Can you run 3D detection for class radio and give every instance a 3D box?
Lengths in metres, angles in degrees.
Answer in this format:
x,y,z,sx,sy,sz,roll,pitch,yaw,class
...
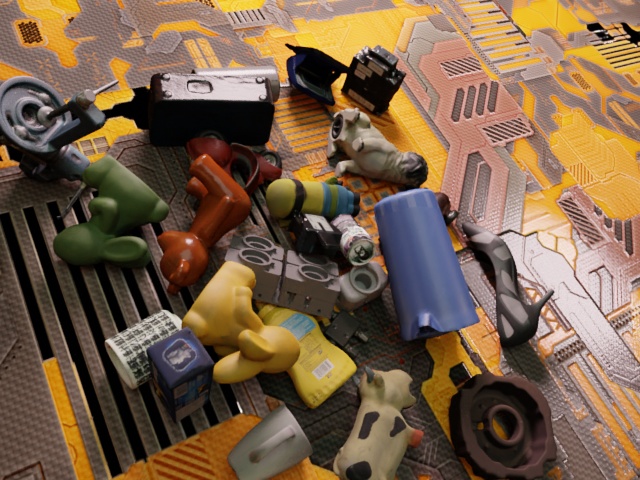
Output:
x,y,z,sx,sy,sz,roll,pitch,yaw,class
-0.203,-0.241,1.008,0.230,0.131,0.073,-5,64,-19,radio

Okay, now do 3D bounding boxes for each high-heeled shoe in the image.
x,y,z,sx,sy,sz,roll,pitch,yaw,class
0.324,0.082,1.026,0.145,0.086,0.249,-42,57,-2,high-heeled shoe

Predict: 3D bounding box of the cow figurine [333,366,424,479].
x,y,z,sx,sy,sz,roll,pitch,yaw,class
0.085,0.281,0.811,0.127,0.085,0.195,36,57,-1,cow figurine

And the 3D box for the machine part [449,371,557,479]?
x,y,z,sx,sy,sz,roll,pitch,yaw,class
0.294,0.304,0.874,0.179,0.056,0.179,7,59,-12,machine part

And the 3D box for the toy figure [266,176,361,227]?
x,y,z,sx,sy,sz,roll,pitch,yaw,class
-0.012,-0.075,0.989,0.180,0.089,0.082,3,61,-16,toy figure

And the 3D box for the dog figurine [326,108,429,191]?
x,y,z,sx,sy,sz,roll,pitch,yaw,class
0.123,-0.187,1.106,0.190,0.121,0.172,9,60,-29,dog figurine

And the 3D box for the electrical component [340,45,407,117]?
x,y,z,sx,sy,sz,roll,pitch,yaw,class
0.119,-0.352,1.170,0.115,0.134,0.058,37,57,4,electrical component

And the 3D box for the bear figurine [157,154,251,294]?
x,y,z,sx,sy,sz,roll,pitch,yaw,class
-0.207,-0.019,0.866,0.132,0.120,0.196,41,68,-1,bear figurine

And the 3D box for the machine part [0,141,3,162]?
x,y,z,sx,sy,sz,roll,pitch,yaw,class
-0.546,-0.119,0.869,0.039,0.084,0.139,16,66,-23,machine part

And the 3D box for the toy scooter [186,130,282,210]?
x,y,z,sx,sy,sz,roll,pitch,yaw,class
-0.162,-0.122,0.985,0.184,0.075,0.135,14,60,-12,toy scooter

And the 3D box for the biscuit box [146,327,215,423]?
x,y,z,sx,sy,sz,roll,pitch,yaw,class
-0.185,0.183,0.713,0.059,0.202,0.063,-29,71,-27,biscuit box

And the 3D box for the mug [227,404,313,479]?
x,y,z,sx,sy,sz,roll,pitch,yaw,class
-0.072,0.293,0.745,0.107,0.109,0.081,-32,79,-16,mug

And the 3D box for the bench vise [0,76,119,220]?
x,y,z,sx,sy,sz,roll,pitch,yaw,class
-0.408,-0.167,0.833,0.223,0.241,0.129,55,40,-31,bench vise

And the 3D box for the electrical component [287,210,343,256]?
x,y,z,sx,sy,sz,roll,pitch,yaw,class
-0.002,-0.003,0.917,0.075,0.047,0.119,5,30,-29,electrical component

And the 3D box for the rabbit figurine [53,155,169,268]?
x,y,z,sx,sy,sz,roll,pitch,yaw,class
-0.337,-0.019,0.865,0.159,0.121,0.170,40,75,1,rabbit figurine

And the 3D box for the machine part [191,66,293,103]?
x,y,z,sx,sy,sz,roll,pitch,yaw,class
-0.171,-0.311,1.093,0.243,0.079,0.079,-8,63,-22,machine part

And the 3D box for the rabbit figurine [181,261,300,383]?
x,y,z,sx,sy,sz,roll,pitch,yaw,class
-0.102,0.130,0.768,0.173,0.122,0.162,36,12,-8,rabbit figurine

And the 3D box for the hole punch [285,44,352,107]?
x,y,z,sx,sy,sz,roll,pitch,yaw,class
-0.012,-0.353,1.153,0.142,0.092,0.116,15,15,-33,hole punch

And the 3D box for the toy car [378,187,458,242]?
x,y,z,sx,sy,sz,roll,pitch,yaw,class
0.194,-0.029,1.048,0.089,0.053,0.202,43,56,7,toy car

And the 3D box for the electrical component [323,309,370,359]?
x,y,z,sx,sy,sz,roll,pitch,yaw,class
0.035,0.153,0.907,0.094,0.021,0.063,39,57,8,electrical component
